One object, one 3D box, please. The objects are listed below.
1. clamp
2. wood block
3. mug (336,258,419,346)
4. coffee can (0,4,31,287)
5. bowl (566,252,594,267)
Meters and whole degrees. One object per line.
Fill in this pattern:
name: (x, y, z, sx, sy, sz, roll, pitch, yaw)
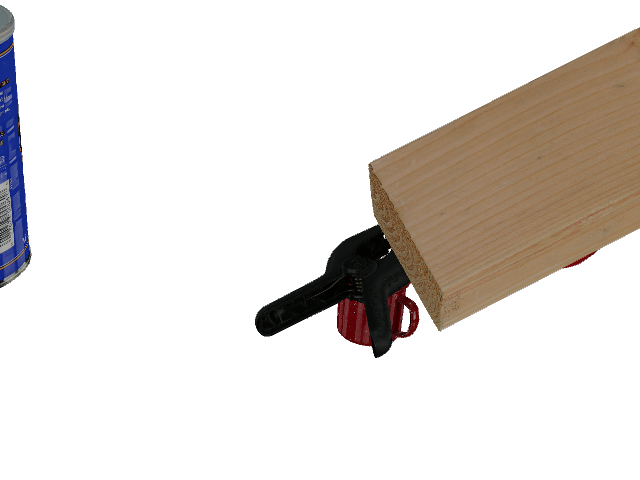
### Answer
clamp: (0.039, 0.038, 0.892, 0.120, 0.039, 0.171, 20, 46, 32)
wood block: (0.141, -0.040, 0.638, 0.206, 0.091, 0.090, -27, -20, -4)
mug: (0.072, 0.082, 1.318, 0.117, 0.081, 0.093, 22, 32, 32)
coffee can: (-0.212, -0.051, 0.573, 0.103, 0.140, 0.103, 3, 27, -1)
bowl: (0.227, -0.013, 1.092, 0.162, 0.055, 0.162, -1, 22, 0)
